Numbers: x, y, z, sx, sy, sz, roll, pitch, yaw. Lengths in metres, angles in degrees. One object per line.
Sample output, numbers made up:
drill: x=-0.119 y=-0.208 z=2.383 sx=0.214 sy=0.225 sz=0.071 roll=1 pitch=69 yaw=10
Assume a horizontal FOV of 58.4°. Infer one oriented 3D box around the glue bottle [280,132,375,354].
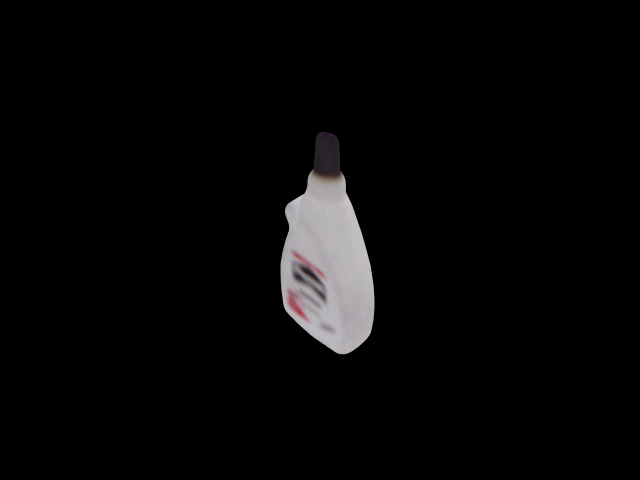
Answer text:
glue bottle: x=0.004 y=0.001 z=0.400 sx=0.078 sy=0.173 sz=0.037 roll=30 pitch=49 yaw=31
